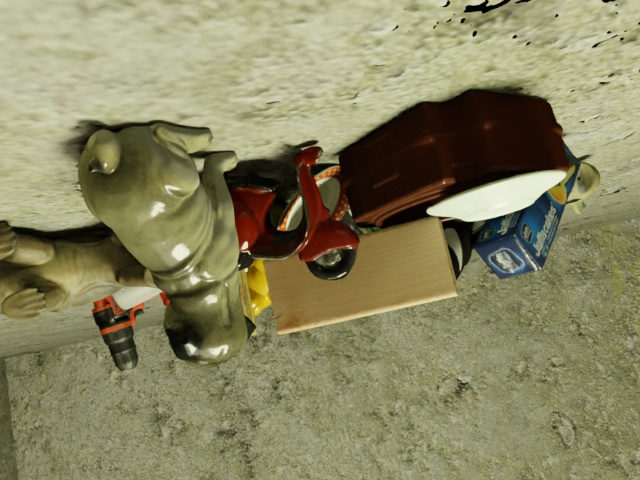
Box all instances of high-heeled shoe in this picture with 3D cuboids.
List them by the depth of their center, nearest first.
[{"bbox_3d":[0.258,-0.016,0.787,0.145,0.249,0.086,5,140,23],"label":"high-heeled shoe"}]

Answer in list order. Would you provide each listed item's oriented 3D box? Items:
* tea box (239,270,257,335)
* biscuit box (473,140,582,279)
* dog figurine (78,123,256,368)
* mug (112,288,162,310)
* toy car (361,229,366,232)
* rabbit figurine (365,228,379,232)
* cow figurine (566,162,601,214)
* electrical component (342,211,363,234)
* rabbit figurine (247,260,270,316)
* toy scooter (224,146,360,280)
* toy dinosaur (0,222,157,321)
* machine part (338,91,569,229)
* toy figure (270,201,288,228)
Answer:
[{"bbox_3d":[-0.157,0.069,0.810,0.098,0.169,0.068,-9,171,-9],"label":"tea box"},{"bbox_3d":[0.257,-0.044,0.656,0.063,0.059,0.203,-22,-153,51],"label":"biscuit box"},{"bbox_3d":[-0.123,0.015,0.447,0.121,0.190,0.172,-17,168,26],"label":"dog figurine"},{"bbox_3d":[-0.283,0.061,0.888,0.107,0.081,0.109,-21,166,-4],"label":"mug"},{"bbox_3d":[0.042,-0.006,0.979,0.074,0.056,0.201,-18,170,33],"label":"toy car"},{"bbox_3d":[0.135,0.005,0.800,0.121,0.170,0.159,-14,171,6],"label":"rabbit figurine"},{"bbox_3d":[0.370,-0.074,0.909,0.195,0.085,0.127,-21,162,33],"label":"cow figurine"},{"bbox_3d":[-0.002,-0.003,0.829,0.115,0.058,0.134,-18,150,18],"label":"electrical component"},{"bbox_3d":[-0.089,0.057,1.040,0.162,0.122,0.173,-13,153,-15],"label":"rabbit figurine"},{"bbox_3d":[-0.049,-0.032,0.550,0.184,0.135,0.075,5,-159,6],"label":"toy scooter"},{"bbox_3d":[-0.334,0.045,0.650,0.471,0.105,0.198,-5,173,-17],"label":"toy dinosaur"},{"bbox_3d":[0.140,-0.075,0.581,0.201,0.087,0.201,-7,170,-38],"label":"machine part"},{"bbox_3d":[-0.074,-0.011,0.688,0.089,0.082,0.180,-32,172,19],"label":"toy figure"}]
